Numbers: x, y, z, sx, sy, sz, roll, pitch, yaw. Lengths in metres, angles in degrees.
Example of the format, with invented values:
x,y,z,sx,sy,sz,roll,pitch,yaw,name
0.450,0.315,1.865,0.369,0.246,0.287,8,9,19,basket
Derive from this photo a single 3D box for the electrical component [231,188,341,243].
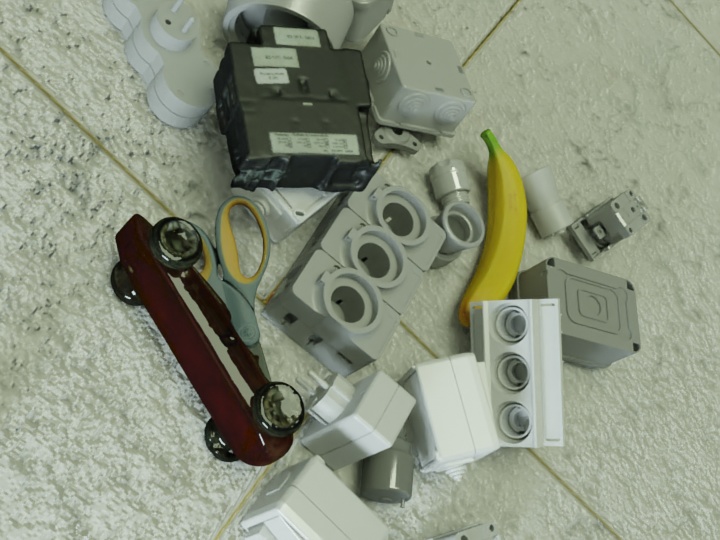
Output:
x,y,z,sx,sy,sz,roll,pitch,yaw,name
-0.059,-0.069,0.884,0.061,0.061,0.096,50,58,-2,electrical component

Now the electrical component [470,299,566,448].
x,y,z,sx,sy,sz,roll,pitch,yaw,name
0.138,0.086,0.917,0.063,0.079,0.121,4,84,-61,electrical component

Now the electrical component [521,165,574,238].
x,y,z,sx,sy,sz,roll,pitch,yaw,name
0.180,-0.064,1.051,0.044,0.044,0.065,-26,89,-39,electrical component

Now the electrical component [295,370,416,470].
x,y,z,sx,sy,sz,roll,pitch,yaw,name
-0.016,0.103,0.814,0.076,0.083,0.047,41,52,-11,electrical component

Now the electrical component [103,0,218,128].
x,y,z,sx,sy,sz,roll,pitch,yaw,name
-0.152,-0.191,0.865,0.052,0.074,0.138,-21,81,-38,electrical component

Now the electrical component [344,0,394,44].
x,y,z,sx,sy,sz,roll,pitch,yaw,name
-0.027,-0.265,0.967,0.113,0.057,0.078,29,51,11,electrical component

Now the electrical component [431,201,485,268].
x,y,z,sx,sy,sz,roll,pitch,yaw,name
0.077,-0.031,0.956,0.045,0.055,0.045,14,61,-28,electrical component

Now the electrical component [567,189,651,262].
x,y,z,sx,sy,sz,roll,pitch,yaw,name
0.250,-0.047,1.074,0.081,0.064,0.042,-33,88,-39,electrical component

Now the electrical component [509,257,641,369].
x,y,z,sx,sy,sz,roll,pitch,yaw,name
0.199,0.042,1.003,0.113,0.057,0.078,15,61,-28,electrical component

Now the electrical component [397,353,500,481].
x,y,z,sx,sy,sz,roll,pitch,yaw,name
0.076,0.121,0.870,0.061,0.061,0.096,-11,74,-14,electrical component

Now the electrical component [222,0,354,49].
x,y,z,sx,sy,sz,roll,pitch,yaw,name
-0.065,-0.206,0.913,0.108,0.108,0.060,26,63,-22,electrical component

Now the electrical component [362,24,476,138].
x,y,z,sx,sy,sz,roll,pitch,yaw,name
0.052,-0.177,0.998,0.100,0.048,0.099,6,51,-31,electrical component

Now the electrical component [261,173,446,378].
x,y,z,sx,sy,sz,roll,pitch,yaw,name
0.000,0.000,0.886,0.089,0.062,0.150,40,53,-12,electrical component

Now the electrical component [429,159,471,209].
x,y,z,sx,sy,sz,roll,pitch,yaw,name
0.086,-0.070,0.994,0.035,0.035,0.061,-6,75,-35,electrical component

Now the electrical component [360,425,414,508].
x,y,z,sx,sy,sz,roll,pitch,yaw,name
0.023,0.148,0.847,0.040,0.040,0.078,20,59,-25,electrical component

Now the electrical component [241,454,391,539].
x,y,z,sx,sy,sz,roll,pitch,yaw,name
-0.030,0.192,0.777,0.096,0.062,0.061,46,51,-8,electrical component

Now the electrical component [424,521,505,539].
x,y,z,sx,sy,sz,roll,pitch,yaw,name
0.078,0.223,0.834,0.081,0.064,0.042,-9,73,-36,electrical component
